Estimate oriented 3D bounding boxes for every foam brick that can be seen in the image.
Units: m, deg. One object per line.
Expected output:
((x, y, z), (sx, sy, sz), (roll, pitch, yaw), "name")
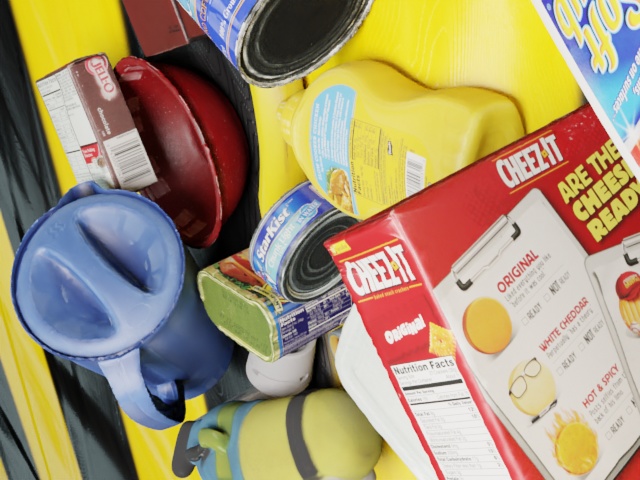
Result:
((-0.099, -0.169, 0.772), (0.078, 0.051, 0.053), (4, 117, 57), "foam brick")

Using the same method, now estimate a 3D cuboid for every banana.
((-0.032, -0.085, 0.754), (0.070, 0.037, 0.198), (-131, 29, -57), "banana")

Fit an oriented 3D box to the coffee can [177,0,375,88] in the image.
((-0.047, -0.175, 0.633), (0.140, 0.102, 0.103), (50, 148, 21), "coffee can")

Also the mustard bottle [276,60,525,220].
((0.036, -0.056, 0.641), (0.192, 0.058, 0.096), (26, 128, 47), "mustard bottle")

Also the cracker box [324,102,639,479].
((0.120, 0.058, 0.495), (0.072, 0.163, 0.214), (-24, 93, 59), "cracker box")

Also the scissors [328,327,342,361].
((0.072, 0.144, 0.790), (0.202, 0.016, 0.096), (56, 150, 12), "scissors")

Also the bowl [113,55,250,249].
((-0.104, -0.076, 0.848), (0.162, 0.055, 0.162), (38, 142, 37), "bowl")

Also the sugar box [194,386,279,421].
((-0.037, 0.219, 0.942), (0.048, 0.093, 0.176), (-20, 97, 56), "sugar box")

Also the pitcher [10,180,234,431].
((-0.145, 0.070, 0.882), (0.145, 0.149, 0.243), (23, 166, 16), "pitcher")

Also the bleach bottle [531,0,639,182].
((0.135, -0.089, 0.404), (0.251, 0.068, 0.103), (67, 153, 17), "bleach bottle")

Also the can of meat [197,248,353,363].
((-0.031, 0.040, 0.798), (0.102, 0.083, 0.057), (28, 135, 46), "can of meat")

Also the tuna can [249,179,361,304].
((-0.005, 0.001, 0.725), (0.034, 0.086, 0.086), (42, 144, 30), "tuna can")

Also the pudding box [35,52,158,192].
((-0.183, -0.090, 0.869), (0.090, 0.039, 0.113), (0, 112, 60), "pudding box")
